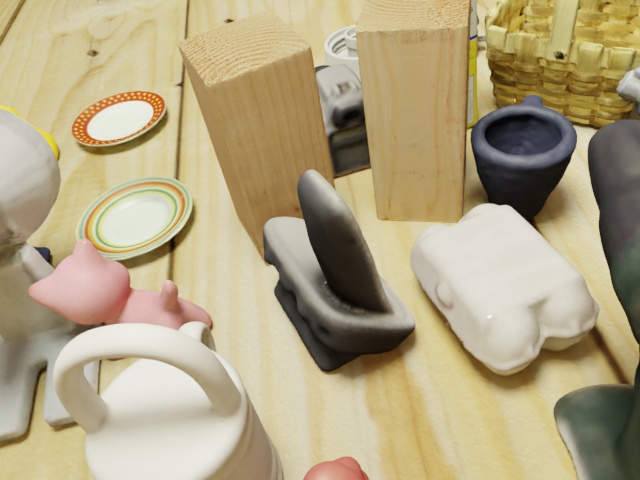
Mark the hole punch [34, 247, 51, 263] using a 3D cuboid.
[{"bbox_3d":[-0.344,0.025,0.569,0.101,0.091,0.108,-7,45,5],"label":"hole punch"}]

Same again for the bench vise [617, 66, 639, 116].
[{"bbox_3d":[0.374,-0.132,0.481,0.207,0.220,0.121,2,47,13],"label":"bench vise"}]

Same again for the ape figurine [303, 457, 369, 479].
[{"bbox_3d":[0.011,0.169,0.355,0.076,0.092,0.078,4,47,16],"label":"ape figurine"}]

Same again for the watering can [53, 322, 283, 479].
[{"bbox_3d":[-0.088,0.122,0.349,0.101,0.194,0.172,-22,46,-9],"label":"watering can"}]

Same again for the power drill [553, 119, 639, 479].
[{"bbox_3d":[0.194,0.075,0.326,0.075,0.209,0.229,-10,45,2],"label":"power drill"}]

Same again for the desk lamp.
[{"bbox_3d":[-0.265,0.021,0.470,0.118,0.214,0.203,-16,45,-4],"label":"desk lamp"}]

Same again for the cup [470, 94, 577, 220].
[{"bbox_3d":[0.193,-0.076,0.552,0.091,0.095,0.118,10,49,21],"label":"cup"}]

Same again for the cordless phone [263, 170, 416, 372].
[{"bbox_3d":[0.004,0.002,0.453,0.094,0.185,0.147,-29,47,-16],"label":"cordless phone"}]

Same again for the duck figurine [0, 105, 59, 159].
[{"bbox_3d":[-0.391,-0.133,0.736,0.077,0.086,0.104,-22,46,-9],"label":"duck figurine"}]

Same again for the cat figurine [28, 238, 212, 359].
[{"bbox_3d":[-0.172,0.050,0.490,0.127,0.118,0.067,3,47,15],"label":"cat figurine"}]

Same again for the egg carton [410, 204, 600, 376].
[{"bbox_3d":[0.144,0.036,0.472,0.107,0.069,0.150,-23,46,-10],"label":"egg carton"}]

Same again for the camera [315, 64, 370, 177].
[{"bbox_3d":[0.036,-0.160,0.663,0.143,0.101,0.136,-18,45,-6],"label":"camera"}]
